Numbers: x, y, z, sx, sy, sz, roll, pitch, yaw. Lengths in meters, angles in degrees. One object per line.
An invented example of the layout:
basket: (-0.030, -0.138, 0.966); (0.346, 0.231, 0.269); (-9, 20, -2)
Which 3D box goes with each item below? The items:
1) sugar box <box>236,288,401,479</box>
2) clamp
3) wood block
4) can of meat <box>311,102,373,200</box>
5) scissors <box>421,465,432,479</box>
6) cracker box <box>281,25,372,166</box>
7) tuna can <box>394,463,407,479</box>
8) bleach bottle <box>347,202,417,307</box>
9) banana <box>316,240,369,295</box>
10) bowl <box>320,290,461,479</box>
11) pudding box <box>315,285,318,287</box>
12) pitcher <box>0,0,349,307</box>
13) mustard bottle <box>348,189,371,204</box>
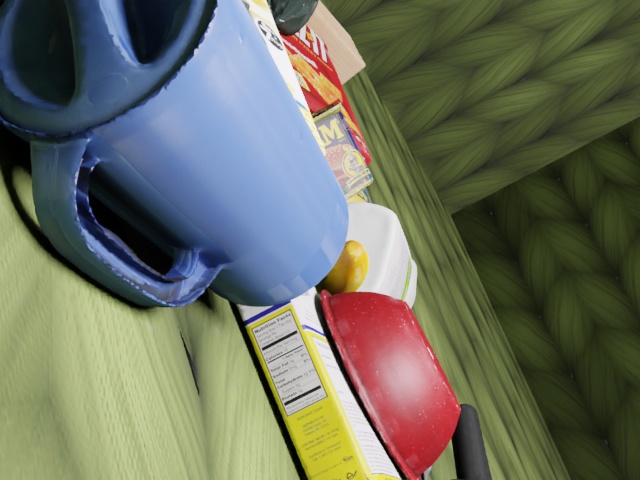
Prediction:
sugar box: (-0.004, 0.098, 0.737); (0.176, 0.048, 0.093); (63, 8, 23)
clamp: (0.127, 0.212, 0.835); (0.164, 0.036, 0.209); (58, 21, 14)
wood block: (-0.048, -0.268, 1.281); (0.205, 0.091, 0.090); (43, 17, -37)
can of meat: (-0.009, -0.070, 1.010); (0.058, 0.102, 0.084); (-6, -67, 63)
scissors: (0.077, 0.191, 0.872); (0.201, 0.016, 0.096); (-77, -178, -60)
cracker box: (-0.038, -0.173, 1.139); (0.164, 0.072, 0.214); (36, 26, -41)
tuna can: (0.037, 0.154, 0.825); (0.086, 0.034, 0.086); (59, 10, -18)
bleach bottle: (0.064, 0.043, 1.144); (0.250, 0.068, 0.102); (54, 52, -69)
banana: (0.001, 0.016, 0.889); (0.069, 0.037, 0.198); (63, -13, -20)
bowl: (0.060, 0.098, 0.792); (0.162, 0.055, 0.162); (62, 5, -10)
pudding box: (-0.049, -0.013, 0.832); (0.113, 0.039, 0.090); (64, 11, 22)
pitcher: (-0.072, -0.046, 0.592); (0.145, 0.149, 0.242); (49, -2, 34)
mustard bottle: (0.013, -0.062, 1.206); (0.096, 0.058, 0.191); (32, 29, -37)
